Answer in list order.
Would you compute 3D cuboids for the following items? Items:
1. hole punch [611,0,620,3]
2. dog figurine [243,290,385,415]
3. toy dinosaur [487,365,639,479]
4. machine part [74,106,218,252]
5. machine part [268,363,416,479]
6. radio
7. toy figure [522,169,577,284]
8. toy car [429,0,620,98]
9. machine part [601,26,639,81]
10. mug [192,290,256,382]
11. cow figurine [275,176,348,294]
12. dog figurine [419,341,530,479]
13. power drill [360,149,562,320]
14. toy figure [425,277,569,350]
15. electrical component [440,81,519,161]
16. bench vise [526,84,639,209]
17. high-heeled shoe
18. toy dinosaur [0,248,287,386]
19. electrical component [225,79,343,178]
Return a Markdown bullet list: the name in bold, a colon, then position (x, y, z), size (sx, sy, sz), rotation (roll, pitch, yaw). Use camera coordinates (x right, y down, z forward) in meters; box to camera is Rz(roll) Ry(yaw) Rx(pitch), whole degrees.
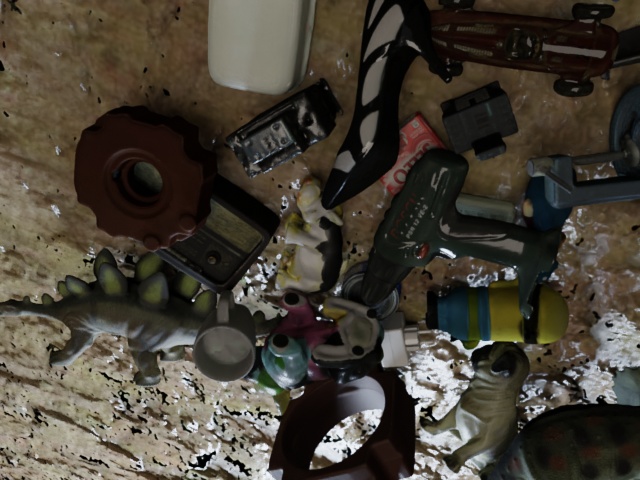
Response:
- **hole punch**: position (0.292, -0.286, 0.481), size (0.116, 0.142, 0.092), rotation (-22, 110, 36)
- **dog figurine**: position (-0.018, 0.176, 0.778), size (0.192, 0.108, 0.219), rotation (10, 139, -3)
- **toy dinosaur**: position (0.349, 0.279, 0.710), size (0.405, 0.131, 0.192), rotation (-16, 83, 5)
- **machine part**: position (-0.214, -0.075, 0.658), size (0.179, 0.056, 0.179), rotation (4, 112, 9)
- **machine part**: position (0.037, 0.289, 0.791), size (0.201, 0.201, 0.087), rotation (-24, 112, 22)
- **radio**: position (-0.183, -0.036, 0.739), size (0.229, 0.073, 0.131), rotation (35, 114, -5)
- **toy figure**: position (0.279, -0.018, 0.663), size (0.064, 0.058, 0.154), rotation (8, 124, 15)
- **toy car**: position (0.203, -0.208, 0.566), size (0.202, 0.053, 0.089), rotation (15, 123, 18)
- **machine part**: position (0.355, -0.201, 0.546), size (0.139, 0.084, 0.039), rotation (-4, 145, 27)
- **mug**: position (-0.127, 0.120, 0.733), size (0.081, 0.107, 0.109), rotation (-7, 106, -1)
- **cow figurine**: position (-0.001, -0.002, 0.724), size (0.098, 0.068, 0.167), rotation (13, 123, -2)
- **dog figurine**: position (0.267, 0.247, 0.789), size (0.172, 0.121, 0.190), rotation (25, 106, -39)
- **power drill**: position (0.167, 0.018, 0.653), size (0.207, 0.086, 0.231), rotation (25, 120, 21)
- **toy figure**: position (0.232, 0.101, 0.714), size (0.180, 0.089, 0.082), rotation (-3, 128, 11)
- **electrical component**: position (0.174, -0.129, 0.591), size (0.075, 0.119, 0.047), rotation (-18, 112, 23)
- **bench vise**: position (0.341, -0.068, 0.575), size (0.241, 0.129, 0.223), rotation (-7, 109, -4)
- **high-heeled shoe**: position (0.044, -0.160, 0.620), size (0.248, 0.086, 0.145), rotation (-47, 67, 30)
- **toy dinosaur**: position (-0.258, 0.118, 0.824), size (0.472, 0.105, 0.198), rotation (8, 115, -4)
- **electrical component**: position (-0.041, -0.130, 0.628), size (0.115, 0.134, 0.058), rotation (-27, 107, 22)
